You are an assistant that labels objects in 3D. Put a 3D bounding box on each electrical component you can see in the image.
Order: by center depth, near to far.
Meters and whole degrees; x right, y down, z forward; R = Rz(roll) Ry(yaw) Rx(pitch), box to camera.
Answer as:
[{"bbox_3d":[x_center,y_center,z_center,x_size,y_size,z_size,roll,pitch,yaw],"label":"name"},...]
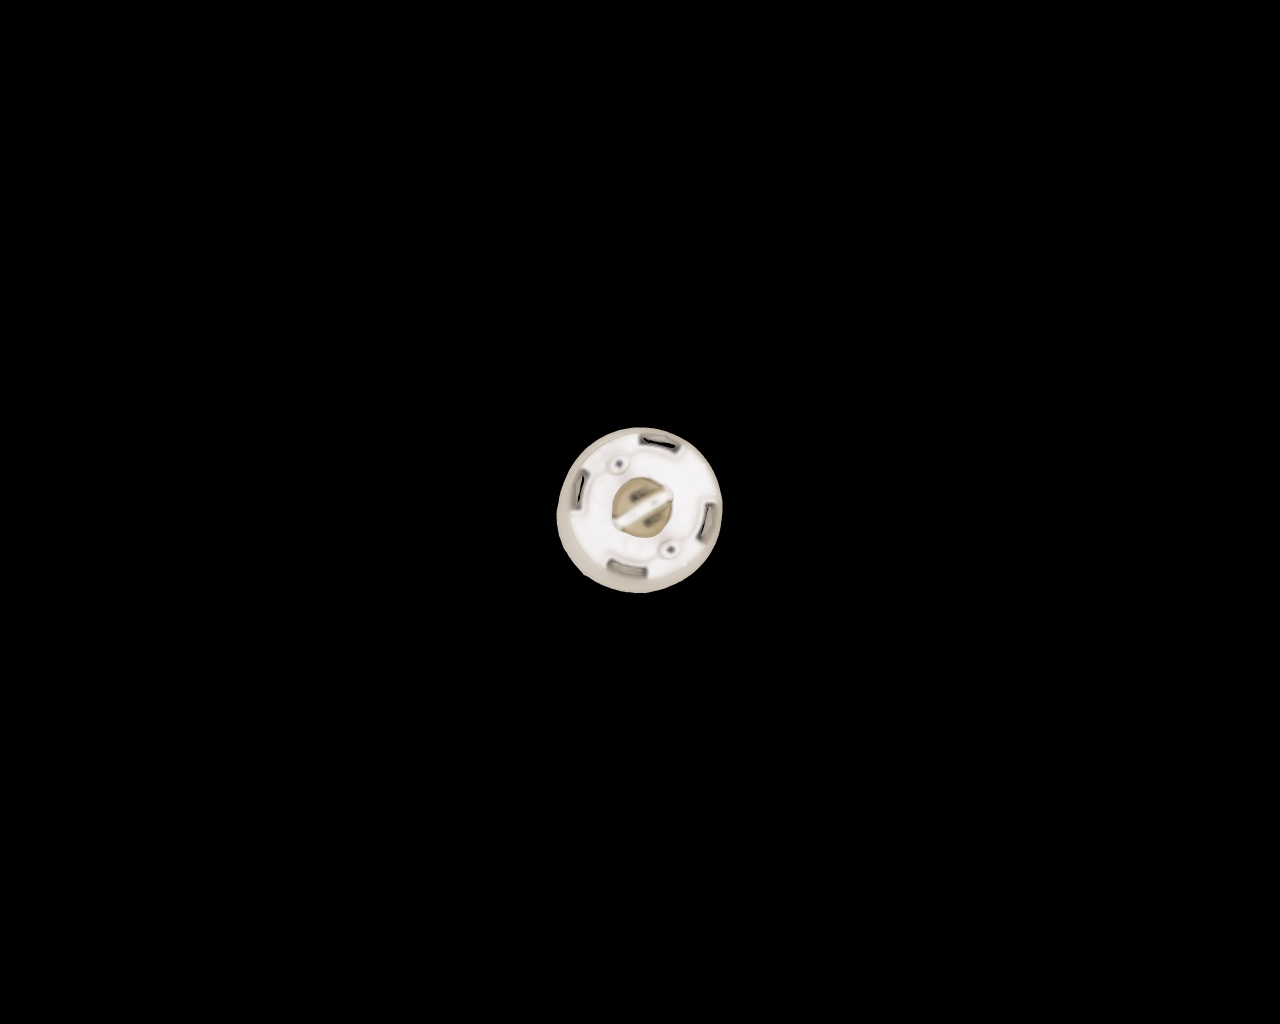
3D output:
[{"bbox_3d":[0.001,-0.003,0.650,0.099,0.099,0.064,0,8,0],"label":"electrical component"}]
